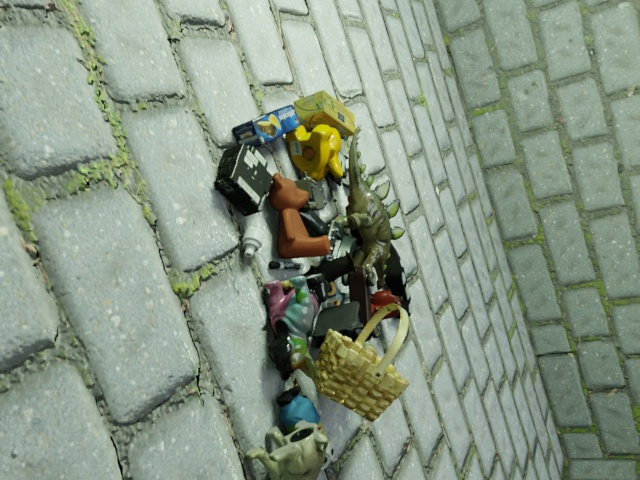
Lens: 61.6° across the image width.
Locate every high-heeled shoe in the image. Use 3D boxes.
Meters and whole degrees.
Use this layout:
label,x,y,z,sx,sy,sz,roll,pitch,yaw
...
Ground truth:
label,x,y,z,sx,sy,sz,roll,pitch,yaw
high-heeled shoe,0.245,0.124,1.679,0.145,0.086,0.248,15,70,-59

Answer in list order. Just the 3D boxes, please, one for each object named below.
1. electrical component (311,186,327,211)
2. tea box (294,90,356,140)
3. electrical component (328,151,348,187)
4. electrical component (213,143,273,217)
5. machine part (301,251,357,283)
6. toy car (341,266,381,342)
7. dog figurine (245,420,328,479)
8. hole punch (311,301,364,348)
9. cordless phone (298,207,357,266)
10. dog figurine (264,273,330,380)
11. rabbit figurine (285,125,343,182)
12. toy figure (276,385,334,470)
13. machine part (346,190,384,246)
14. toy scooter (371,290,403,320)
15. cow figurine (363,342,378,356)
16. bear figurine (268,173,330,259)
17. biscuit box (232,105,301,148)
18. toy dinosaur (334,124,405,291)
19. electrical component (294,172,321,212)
label,x,y,z,sx,sy,sz,roll,pitch,yaw
electrical component,-0.012,-0.110,1.405,0.094,0.021,0.063,-18,94,-58
tea box,0.016,-0.333,1.469,0.169,0.098,0.068,23,60,-55
electrical component,0.041,-0.199,1.503,0.074,0.048,0.119,38,48,-46
electrical component,-0.159,-0.135,1.143,0.114,0.058,0.134,51,38,-38
machine part,0.022,0.083,1.290,0.084,0.139,0.039,59,2,-22
toy car,0.107,0.165,1.399,0.053,0.089,0.202,-12,98,-61
dog figurine,-0.031,0.456,1.017,0.121,0.172,0.190,-27,94,-47
hole punch,0.052,0.220,1.283,0.116,0.142,0.092,-64,138,-61
cordless phone,-0.003,-0.003,1.344,0.184,0.089,0.146,43,45,-27
dog figurine,-0.045,0.187,1.160,0.191,0.109,0.219,2,81,-61
rabbit figurine,0.011,-0.235,1.399,0.173,0.122,0.162,-47,123,-55
toy figure,-0.032,0.395,1.118,0.082,0.089,0.180,-29,94,-26
machine part,0.143,-0.064,1.609,0.179,0.056,0.179,26,58,-51
toy scooter,0.180,0.181,1.493,0.184,0.135,0.075,-11,87,-60
cow figurine,0.072,0.303,1.305,0.195,0.127,0.085,-17,93,-45
bear figurine,-0.050,-0.056,1.230,0.120,0.132,0.195,109,-23,-81
biscuit box,-0.119,-0.264,1.254,0.203,0.063,0.059,-44,117,-55
toy dinosaur,0.129,-0.069,1.470,0.198,0.105,0.470,-36,121,-35
electrical component,-0.043,-0.113,1.311,0.045,0.078,0.102,54,21,-78
